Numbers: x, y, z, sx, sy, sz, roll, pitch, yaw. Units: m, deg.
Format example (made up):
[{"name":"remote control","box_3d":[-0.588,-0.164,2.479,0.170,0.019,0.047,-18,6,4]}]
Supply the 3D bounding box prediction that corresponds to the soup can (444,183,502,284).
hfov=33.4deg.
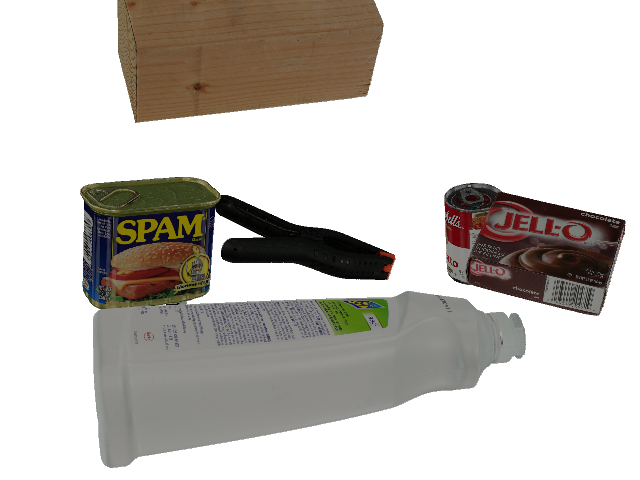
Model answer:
[{"name":"soup can","box_3d":[0.181,-0.007,1.251,0.068,0.102,0.068,-4,30,2]}]

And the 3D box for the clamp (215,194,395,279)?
[{"name":"clamp","box_3d":[-0.019,0.009,1.166,0.210,0.036,0.164,16,19,-6]}]

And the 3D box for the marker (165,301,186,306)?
[{"name":"marker","box_3d":[-0.138,0.061,1.021,0.020,0.020,0.121,0,22,2]}]

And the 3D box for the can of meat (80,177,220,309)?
[{"name":"can of meat","box_3d":[-0.131,0.002,0.815,0.101,0.084,0.058,-6,26,-28]}]

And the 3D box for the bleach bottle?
[{"name":"bleach bottle","box_3d":[-0.002,0.070,0.615,0.250,0.068,0.102,-4,22,-10]}]

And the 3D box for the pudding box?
[{"name":"pudding box","box_3d":[0.187,0.009,0.884,0.113,0.039,0.090,16,45,16]}]

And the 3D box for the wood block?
[{"name":"wood block","box_3d":[-0.062,-0.171,0.908,0.205,0.090,0.091,-8,-34,-15]}]
